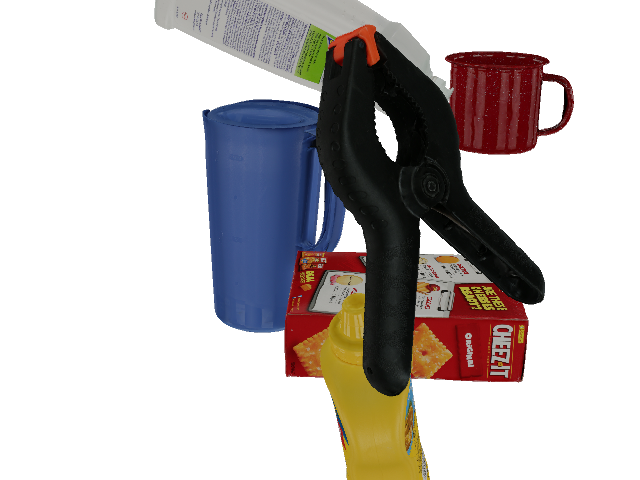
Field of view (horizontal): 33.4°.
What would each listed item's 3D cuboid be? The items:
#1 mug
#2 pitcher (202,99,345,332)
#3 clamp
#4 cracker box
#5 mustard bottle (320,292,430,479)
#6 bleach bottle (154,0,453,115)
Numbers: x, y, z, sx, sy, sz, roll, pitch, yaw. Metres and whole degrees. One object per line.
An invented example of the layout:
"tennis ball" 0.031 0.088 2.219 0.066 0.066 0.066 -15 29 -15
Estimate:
"mug" 0.170 -0.125 0.970 0.117 0.081 0.093 5 18 13
"pitcher" -0.054 -0.025 1.160 0.145 0.243 0.149 -2 20 -9
"clamp" 0.038 -0.014 0.513 0.039 0.171 0.120 -18 16 50
"cracker box" 0.077 0.070 1.014 0.213 0.072 0.164 2 20 2
"mustard bottle" 0.036 0.107 0.688 0.058 0.191 0.096 -5 41 6
"bleach bottle" -0.011 -0.165 0.868 0.251 0.068 0.103 29 -35 6
